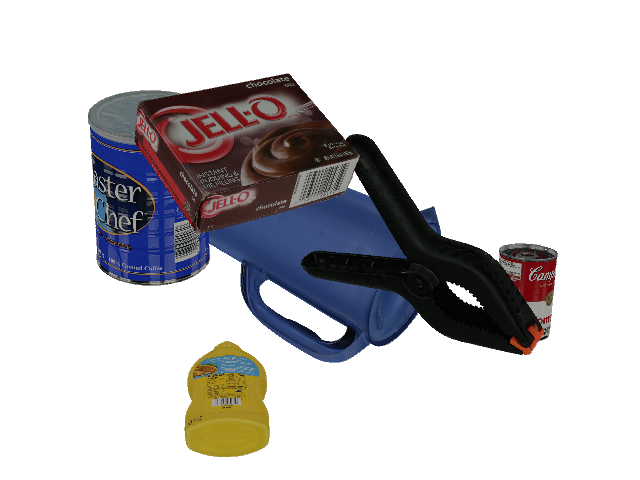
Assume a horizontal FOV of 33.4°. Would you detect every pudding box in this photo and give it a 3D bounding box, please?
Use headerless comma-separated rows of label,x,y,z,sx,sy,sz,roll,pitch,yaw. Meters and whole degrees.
pudding box,-0.047,-0.057,0.665,0.113,0.039,0.090,-15,52,-32

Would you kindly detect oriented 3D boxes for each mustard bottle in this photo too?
mustard bottle,-0.112,0.179,1.284,0.096,0.058,0.191,-3,28,-3

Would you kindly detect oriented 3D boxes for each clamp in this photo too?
clamp,0.082,0.015,0.836,0.210,0.165,0.036,30,51,17

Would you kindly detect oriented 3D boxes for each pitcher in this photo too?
pitcher,-0.014,0.005,1.068,0.243,0.145,0.149,26,28,26

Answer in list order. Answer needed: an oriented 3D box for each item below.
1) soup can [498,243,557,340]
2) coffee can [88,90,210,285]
soup can,0.242,0.061,1.267,0.068,0.102,0.068,2,15,-1
coffee can,-0.146,-0.047,0.928,0.103,0.140,0.103,3,30,-2
